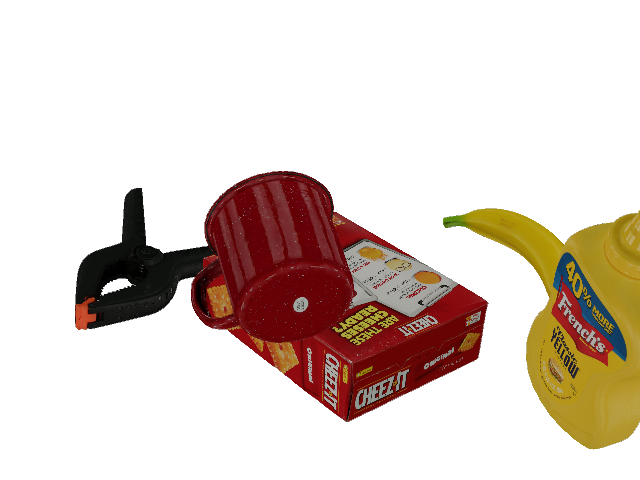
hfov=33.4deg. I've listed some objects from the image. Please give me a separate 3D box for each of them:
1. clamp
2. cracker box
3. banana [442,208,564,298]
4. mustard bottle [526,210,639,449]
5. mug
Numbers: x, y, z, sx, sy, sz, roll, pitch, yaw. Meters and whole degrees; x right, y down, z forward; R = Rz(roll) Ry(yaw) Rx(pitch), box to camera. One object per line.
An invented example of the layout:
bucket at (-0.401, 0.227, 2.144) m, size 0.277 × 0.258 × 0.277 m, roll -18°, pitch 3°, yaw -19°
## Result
clamp at (-0.175, 0.018, 1.035) m, size 0.165 × 0.036 × 0.209 m, roll 26°, pitch 38°, yaw 23°
cracker box at (0.018, 0.062, 0.977) m, size 0.163 × 0.072 × 0.214 m, roll -20°, pitch 36°, yaw -35°
banana at (0.206, 0.012, 1.067) m, size 0.069 × 0.037 × 0.198 m, roll -34°, pitch 37°, yaw -13°
mustard bottle at (0.181, 0.046, 0.664) m, size 0.058 × 0.096 × 0.192 m, roll -14°, pitch -36°, yaw -14°
mug at (-0.036, 0.020, 0.720) m, size 0.117 × 0.081 × 0.093 m, roll -27°, pitch -42°, yaw 9°
